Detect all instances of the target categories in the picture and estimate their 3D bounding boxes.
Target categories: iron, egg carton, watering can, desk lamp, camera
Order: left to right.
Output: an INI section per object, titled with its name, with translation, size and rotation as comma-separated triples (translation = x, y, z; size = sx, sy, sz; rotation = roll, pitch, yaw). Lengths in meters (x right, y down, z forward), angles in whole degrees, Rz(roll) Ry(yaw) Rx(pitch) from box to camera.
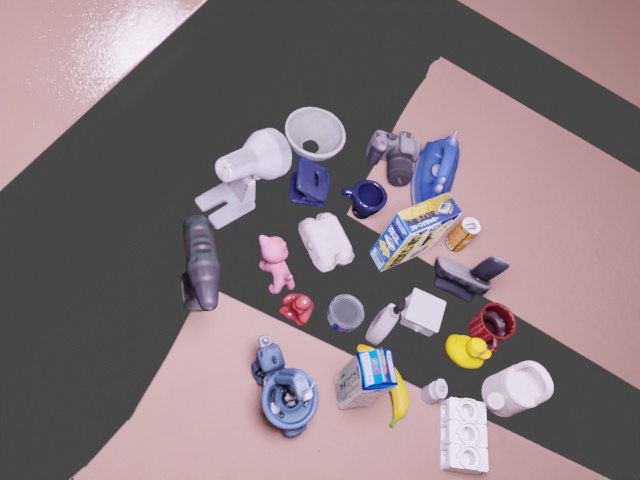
[desk lamp]
translation = -0.180, -0.151, 1.358
size = 0.204, 0.213, 0.118
rotation = -35, 76, -28
[egg carton]
translation = 0.013, 0.005, 1.414
size = 0.107, 0.069, 0.150
rotation = -19, 70, -23
[camera]
translation = 0.207, -0.226, 1.571
size = 0.143, 0.100, 0.137
rotation = 11, 61, -10
[iron]
translation = 0.324, -0.178, 1.555
size = 0.118, 0.141, 0.258
rotation = 21, 60, -4
[watering can]
translation = 0.450, 0.337, 1.291
size = 0.101, 0.194, 0.173
rotation = 43, 61, 9

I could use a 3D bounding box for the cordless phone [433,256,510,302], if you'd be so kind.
[cordless phone]
translation = 0.373, 0.067, 1.416
size = 0.147, 0.185, 0.094
rotation = 21, 60, -4

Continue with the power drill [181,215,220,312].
[power drill]
translation = -0.253, 0.074, 1.223
size = 0.076, 0.208, 0.229
rotation = -6, 65, -18

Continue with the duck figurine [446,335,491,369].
[duck figurine]
translation = 0.359, 0.259, 1.369
size = 0.104, 0.086, 0.077
rotation = 30, 59, 1

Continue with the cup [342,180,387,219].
[cup]
translation = 0.105, -0.097, 1.479
size = 0.118, 0.095, 0.091
rotation = 10, 61, -10

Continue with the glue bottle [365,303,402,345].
[glue bottle]
translation = 0.153, 0.179, 1.302
size = 0.037, 0.173, 0.078
rotation = 27, 59, 0

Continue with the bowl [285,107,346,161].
[bowl]
translation = -0.019, -0.273, 1.547
size = 0.168, 0.074, 0.167
rotation = 7, 62, -12

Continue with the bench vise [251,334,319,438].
[bench vise]
translation = -0.080, 0.288, 1.153
size = 0.122, 0.219, 0.207
rotation = -37, 77, -28

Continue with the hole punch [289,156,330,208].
[hole punch]
translation = -0.022, -0.151, 1.473
size = 0.101, 0.091, 0.108
rotation = 8, 61, -11

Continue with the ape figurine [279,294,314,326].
[ape figurine]
translation = -0.046, 0.152, 1.308
size = 0.076, 0.092, 0.077
rotation = -12, 67, -21

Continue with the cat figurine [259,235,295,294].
[cat figurine]
translation = -0.098, 0.048, 1.333
size = 0.067, 0.117, 0.127
rotation = -20, 70, -24
